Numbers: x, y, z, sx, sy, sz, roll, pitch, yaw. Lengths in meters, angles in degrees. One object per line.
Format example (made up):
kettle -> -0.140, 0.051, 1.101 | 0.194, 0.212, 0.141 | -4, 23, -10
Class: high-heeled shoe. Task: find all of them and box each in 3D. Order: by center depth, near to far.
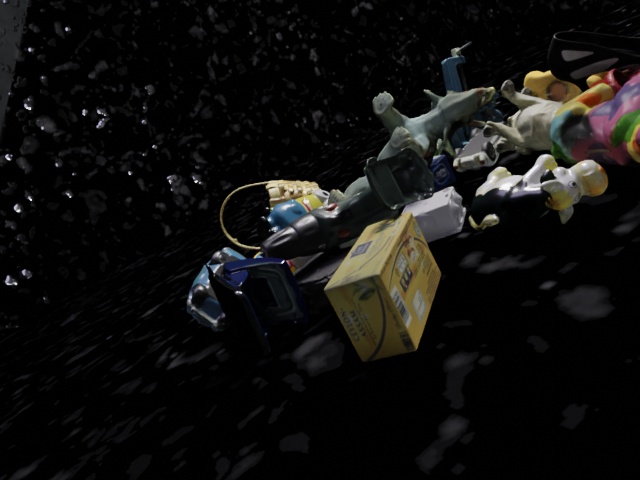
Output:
high-heeled shoe -> 0.464, -0.293, 0.775 | 0.249, 0.145, 0.086 | -25, 42, 27

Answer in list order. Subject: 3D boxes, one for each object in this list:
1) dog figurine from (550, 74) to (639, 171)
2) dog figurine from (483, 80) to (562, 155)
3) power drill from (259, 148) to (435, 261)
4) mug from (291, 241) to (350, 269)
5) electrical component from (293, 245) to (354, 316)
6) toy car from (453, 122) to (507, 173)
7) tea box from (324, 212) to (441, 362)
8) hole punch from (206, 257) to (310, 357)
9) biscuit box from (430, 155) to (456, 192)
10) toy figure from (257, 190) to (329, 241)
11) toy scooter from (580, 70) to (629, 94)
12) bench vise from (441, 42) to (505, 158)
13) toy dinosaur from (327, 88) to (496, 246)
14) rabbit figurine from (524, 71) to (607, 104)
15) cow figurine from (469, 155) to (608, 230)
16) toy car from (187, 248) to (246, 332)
dog figurine -> 0.369, -0.119, 0.644 | 0.192, 0.108, 0.219 | -17, 19, 34
dog figurine -> 0.398, -0.180, 0.895 | 0.191, 0.121, 0.172 | 28, 21, 38
power drill -> 0.046, -0.039, 0.746 | 0.232, 0.086, 0.207 | -21, -14, -34
mug -> -0.002, -0.003, 0.883 | 0.107, 0.081, 0.109 | -46, -33, 15
electrical component -> 0.006, 0.060, 0.794 | 0.134, 0.058, 0.115 | -16, 16, 39
toy car -> 0.328, -0.184, 1.075 | 0.074, 0.056, 0.202 | -9, 24, 39
tea box -> 0.078, 0.047, 0.612 | 0.068, 0.098, 0.169 | -20, 14, 28
hole punch -> -0.086, 0.083, 0.747 | 0.092, 0.142, 0.116 | -36, 29, -25
biscuit box -> 0.193, -0.130, 1.121 | 0.059, 0.062, 0.203 | -32, 14, -19
toy figure -> -0.042, -0.041, 1.014 | 0.180, 0.082, 0.089 | -28, 9, -38
toy scooter -> 0.512, -0.234, 0.860 | 0.184, 0.075, 0.135 | -22, 17, 7
bench vise -> 0.319, -0.314, 1.224 | 0.224, 0.240, 0.129 | -16, 4, -22
toy dinosaur -> 0.140, -0.118, 0.958 | 0.192, 0.131, 0.404 | 10, -60, -46
rabbit figurine -> 0.489, -0.286, 1.014 | 0.173, 0.122, 0.162 | -13, -10, -47
cow figurine -> 0.266, -0.054, 0.678 | 0.098, 0.068, 0.167 | -40, 14, -25
toy car -> -0.176, 0.100, 0.945 | 0.103, 0.109, 0.162 | -46, 11, 41
